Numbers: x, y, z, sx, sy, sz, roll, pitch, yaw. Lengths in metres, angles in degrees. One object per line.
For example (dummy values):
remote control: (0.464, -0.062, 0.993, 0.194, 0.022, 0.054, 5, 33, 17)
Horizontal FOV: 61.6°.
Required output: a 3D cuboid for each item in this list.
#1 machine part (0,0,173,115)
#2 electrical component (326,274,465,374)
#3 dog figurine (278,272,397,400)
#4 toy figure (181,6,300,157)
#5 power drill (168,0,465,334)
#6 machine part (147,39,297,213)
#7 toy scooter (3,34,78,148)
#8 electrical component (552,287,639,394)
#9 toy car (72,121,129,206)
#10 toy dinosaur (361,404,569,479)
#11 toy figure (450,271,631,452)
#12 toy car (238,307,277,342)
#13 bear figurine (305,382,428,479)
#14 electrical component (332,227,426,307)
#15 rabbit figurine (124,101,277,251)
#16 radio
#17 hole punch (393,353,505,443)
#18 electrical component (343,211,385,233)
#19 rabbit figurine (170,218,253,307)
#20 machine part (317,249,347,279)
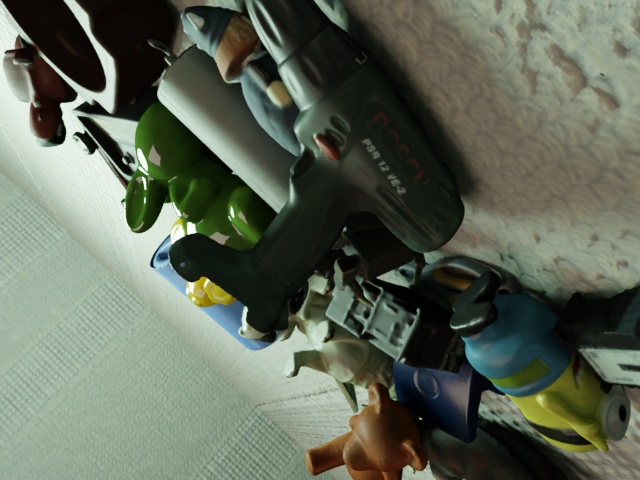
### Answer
machine part: (-0.249, -0.245, 0.544, 0.201, 0.087, 0.201, 45, 156, -8)
electrical component: (0.075, 0.077, 0.551, 0.134, 0.058, 0.114, 29, -176, 43)
dog figurine: (0.053, 0.131, 0.731, 0.190, 0.172, 0.121, 24, 132, -26)
toy figure: (-0.052, -0.139, 0.449, 0.154, 0.058, 0.064, 49, 150, -3)
power drill: (-0.021, -0.045, 0.407, 0.232, 0.207, 0.086, 41, -173, -15)
machine part: (-0.067, -0.103, 0.511, 0.243, 0.079, 0.079, 43, 157, -1)
toy scooter: (-0.353, -0.221, 0.680, 0.135, 0.075, 0.184, 111, 153, -66)
electrical component: (0.231, 0.071, 0.369, 0.075, 0.048, 0.119, 45, 156, -6)
toy car: (-0.303, -0.122, 0.844, 0.053, 0.089, 0.201, 26, 151, 35)
toy dinosaur: (0.215, 0.299, 0.721, 0.405, 0.131, 0.192, -4, 130, 52)
toy figure: (0.184, 0.106, 0.457, 0.180, 0.082, 0.089, 39, 159, -11)
toy car: (-0.075, 0.102, 0.803, 0.056, 0.073, 0.201, 10, -179, 7)
bear figurine: (0.056, 0.266, 0.656, 0.120, 0.132, 0.195, 56, 165, 26)
electrical component: (0.051, 0.013, 0.500, 0.078, 0.102, 0.045, 45, 154, 39)
rabbit figurine: (-0.137, -0.067, 0.585, 0.159, 0.121, 0.170, -25, 111, 30)
radio: (-0.223, -0.131, 0.715, 0.230, 0.073, 0.131, 20, 148, 44)
hole punch: (0.141, 0.150, 0.608, 0.142, 0.092, 0.115, 21, 146, 48)
electrical component: (0.032, -0.040, 0.476, 0.021, 0.094, 0.063, 163, 99, -68)
rabbit figurine: (-0.133, 0.024, 0.738, 0.122, 0.162, 0.173, 39, 135, 4)
machine part: (-0.001, -0.002, 0.586, 0.084, 0.039, 0.139, 56, -178, -14)
